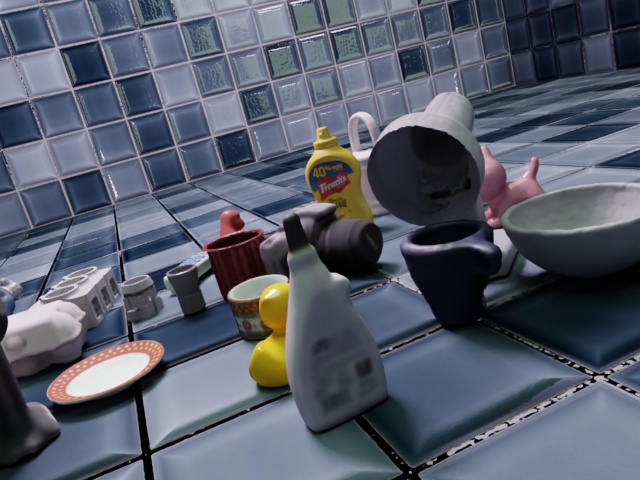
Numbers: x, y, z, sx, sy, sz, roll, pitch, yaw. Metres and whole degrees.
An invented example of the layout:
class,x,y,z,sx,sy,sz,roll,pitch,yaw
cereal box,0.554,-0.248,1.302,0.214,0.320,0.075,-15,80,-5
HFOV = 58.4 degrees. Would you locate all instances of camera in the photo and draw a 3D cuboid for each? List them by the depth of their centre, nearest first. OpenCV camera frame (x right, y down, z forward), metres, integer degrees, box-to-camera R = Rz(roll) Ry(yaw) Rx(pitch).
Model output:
class,x,y,z,sx,sy,sz,roll,pitch,yaw
camera,0.007,0.003,0.807,0.136,0.101,0.143,-2,19,41

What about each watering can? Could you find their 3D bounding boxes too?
class,x,y,z,sx,sy,sz,roll,pitch,yaw
watering can,0.104,-0.153,1.107,0.100,0.194,0.173,0,21,44

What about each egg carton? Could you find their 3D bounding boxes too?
class,x,y,z,sx,sy,sz,roll,pitch,yaw
egg carton,-0.389,0.137,0.762,0.150,0.069,0.107,-18,15,-12

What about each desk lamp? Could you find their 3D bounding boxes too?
class,x,y,z,sx,sy,sz,roll,pitch,yaw
desk lamp,0.150,-0.057,0.665,0.117,0.214,0.204,-6,17,30

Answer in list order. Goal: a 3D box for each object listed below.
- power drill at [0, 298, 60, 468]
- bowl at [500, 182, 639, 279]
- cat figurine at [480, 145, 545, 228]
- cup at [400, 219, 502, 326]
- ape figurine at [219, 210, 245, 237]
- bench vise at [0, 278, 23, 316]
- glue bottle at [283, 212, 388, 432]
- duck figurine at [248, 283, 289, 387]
class,x,y,z,sx,sy,sz,roll,pitch,yaw
power drill,-0.334,0.104,0.554,0.076,0.208,0.228,-25,18,-34
bowl,0.284,-0.004,0.611,0.167,0.075,0.167,-14,15,4
cat figurine,0.265,-0.083,0.840,0.127,0.118,0.067,-14,15,3
cup,0.139,0.037,0.560,0.092,0.095,0.117,-21,16,-23
ape figurine,-0.152,-0.010,1.031,0.076,0.092,0.077,-18,15,-13
bench vise,-0.526,0.088,0.781,0.121,0.220,0.207,-11,15,15
glue bottle,0.000,0.061,0.454,0.078,0.173,0.037,-20,16,-20
duck figurine,-0.037,0.087,0.567,0.077,0.086,0.105,-6,17,32
